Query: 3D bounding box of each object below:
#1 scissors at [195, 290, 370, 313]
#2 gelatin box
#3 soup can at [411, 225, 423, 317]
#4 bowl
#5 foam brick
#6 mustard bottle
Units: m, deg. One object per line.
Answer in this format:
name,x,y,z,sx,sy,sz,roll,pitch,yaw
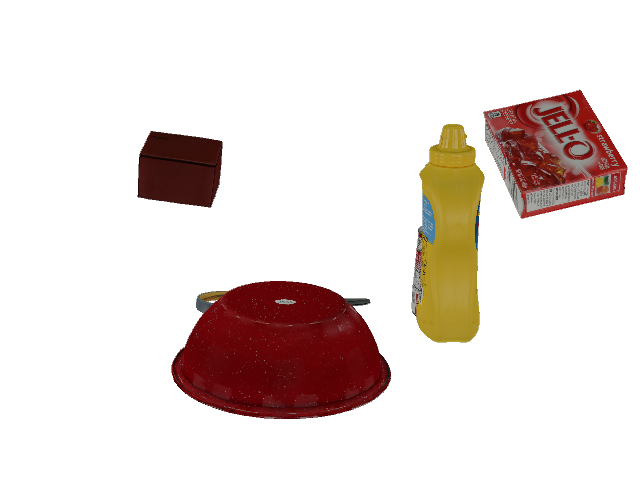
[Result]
scissors,-0.039,0.082,1.196,0.201,0.016,0.096,4,24,-5
gelatin box,0.160,-0.062,0.735,0.073,0.089,0.030,-13,-44,-1
soup can,0.142,0.038,1.230,0.068,0.102,0.068,3,15,-1
bowl,-0.027,0.070,0.776,0.162,0.055,0.162,2,17,-1
foam brick,-0.141,-0.072,1.080,0.078,0.051,0.053,8,33,1
mustard bottle,0.118,-0.011,0.971,0.058,0.192,0.096,0,18,2
